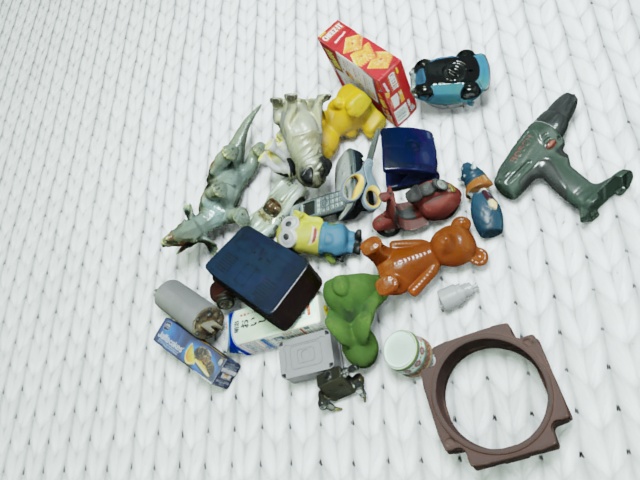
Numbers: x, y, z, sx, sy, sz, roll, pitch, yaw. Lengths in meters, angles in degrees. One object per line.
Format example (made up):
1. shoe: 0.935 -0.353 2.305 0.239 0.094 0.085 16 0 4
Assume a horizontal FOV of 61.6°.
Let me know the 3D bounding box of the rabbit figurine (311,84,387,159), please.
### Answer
1. rabbit figurine: 0.033 -0.262 1.199 0.163 0.121 0.173 43 99 33

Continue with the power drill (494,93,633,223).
1. power drill: 0.448 -0.143 0.969 0.232 0.086 0.207 -45 60 2

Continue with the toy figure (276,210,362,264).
1. toy figure: -0.003 0.000 1.110 0.180 0.089 0.082 8 54 7

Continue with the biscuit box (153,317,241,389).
1. biscuit box: -0.265 0.238 1.142 0.203 0.062 0.059 24 78 32

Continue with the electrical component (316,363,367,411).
1. electrical component: 0.038 0.272 0.981 0.102 0.078 0.045 -24 40 14

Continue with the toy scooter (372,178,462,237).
1. toy scooter: 0.178 -0.071 1.031 0.184 0.135 0.075 -23 58 13

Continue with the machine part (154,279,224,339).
1. machine part: -0.287 0.148 1.171 0.244 0.079 0.079 22 78 43

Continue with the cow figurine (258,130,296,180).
1. cow figurine: -0.073 -0.203 1.227 0.068 0.098 0.167 -46 13 30

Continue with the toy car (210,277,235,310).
1. toy car: -0.148 0.077 1.165 0.202 0.053 0.089 -28 43 5

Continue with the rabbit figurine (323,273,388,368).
1. rabbit figurine: 0.073 0.149 0.987 0.121 0.159 0.170 -13 77 9

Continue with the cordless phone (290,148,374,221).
1. cordless phone: 0.018 -0.104 1.156 0.184 0.088 0.146 -14 62 24

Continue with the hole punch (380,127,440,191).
1. hole punch: 0.182 -0.173 1.107 0.116 0.092 0.142 -10 60 17

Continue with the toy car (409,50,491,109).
1. toy car: 0.269 -0.319 1.119 0.162 0.102 0.109 -6 66 11

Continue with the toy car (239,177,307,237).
1. toy car: -0.109 -0.055 1.206 0.201 0.056 0.074 -49 57 -3

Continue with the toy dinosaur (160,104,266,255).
1. toy dinosaur: -0.228 -0.124 1.258 0.192 0.131 0.405 -22 40 48

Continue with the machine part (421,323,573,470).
1. machine part: 0.279 0.250 0.866 0.201 0.087 0.201 -22 58 15

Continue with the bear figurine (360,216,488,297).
1. bear figurine: 0.195 0.027 0.985 0.196 0.131 0.120 -26 65 20

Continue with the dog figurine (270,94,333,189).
1. dog figurine: -0.043 -0.208 1.147 0.121 0.172 0.190 -4 100 -11

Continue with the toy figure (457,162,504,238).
1. toy figure: 0.304 -0.079 1.019 0.064 0.057 0.154 -28 59 37

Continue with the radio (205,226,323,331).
1. radio: -0.113 0.068 1.068 0.230 0.073 0.131 28 71 40
